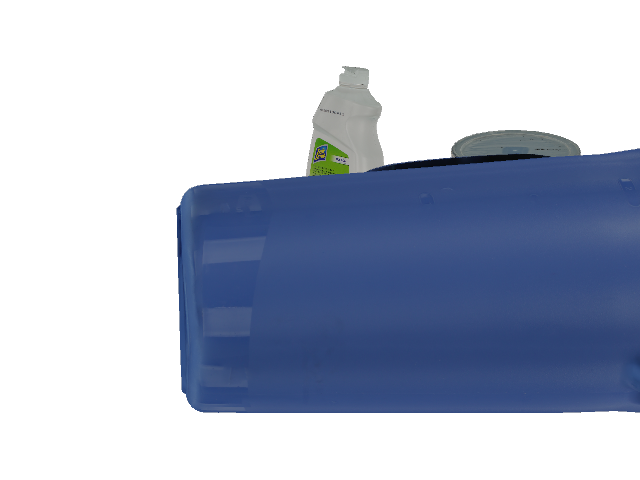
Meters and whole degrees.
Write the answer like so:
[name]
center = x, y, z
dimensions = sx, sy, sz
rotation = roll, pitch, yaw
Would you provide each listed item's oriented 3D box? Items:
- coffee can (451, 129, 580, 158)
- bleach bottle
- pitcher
[coffee can]
center = 0.159, -0.010, 0.884
dimensions = 0.103, 0.140, 0.103
rotation = -2, 23, 1
[bleach bottle]
center = 0.030, -0.056, 1.135
dimensions = 0.103, 0.251, 0.067
rotation = 16, 16, 37
[pitcher]
center = 0.052, 0.017, 0.528
dimensions = 0.242, 0.145, 0.149
rotation = -2, -6, -7
